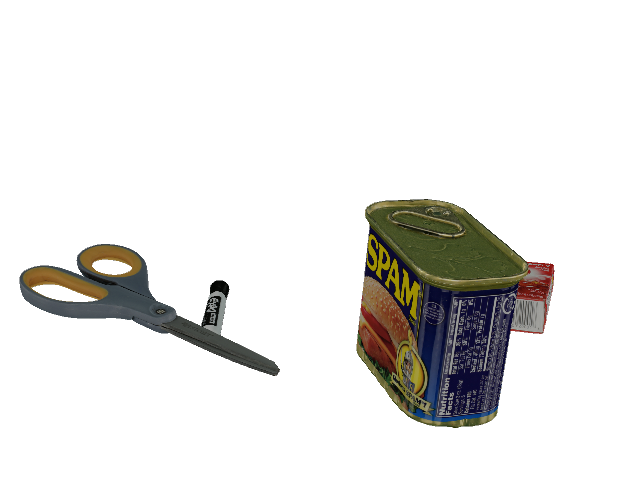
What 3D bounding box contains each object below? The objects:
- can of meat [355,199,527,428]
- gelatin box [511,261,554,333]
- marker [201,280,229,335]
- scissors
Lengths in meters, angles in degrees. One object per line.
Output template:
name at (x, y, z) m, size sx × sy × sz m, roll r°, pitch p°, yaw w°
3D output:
can of meat at (0.058, 0.036, 0.549) m, size 0.057 × 0.084 × 0.102 m, roll -4°, pitch 24°, yaw -19°
gelatin box at (0.124, 0.037, 0.788) m, size 0.089 × 0.030 × 0.073 m, roll 6°, pitch 20°, yaw 15°
marker at (-0.099, 0.067, 0.995) m, size 0.020 × 0.020 × 0.121 m, roll 0°, pitch 21°, yaw 0°
scissors at (-0.106, 0.041, 0.725) m, size 0.202 × 0.016 × 0.096 m, roll 12°, pitch 30°, yaw 15°
